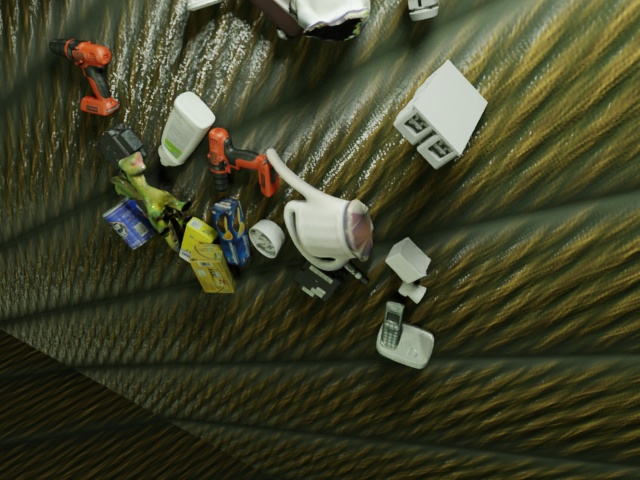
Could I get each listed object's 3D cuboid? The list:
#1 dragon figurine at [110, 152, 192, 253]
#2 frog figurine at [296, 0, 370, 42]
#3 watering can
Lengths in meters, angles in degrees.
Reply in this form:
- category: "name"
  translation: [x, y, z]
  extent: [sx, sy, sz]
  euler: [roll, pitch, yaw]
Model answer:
- category: "dragon figurine"
  translation: [-0.504, -0.109, 1.506]
  extent: [0.244, 0.124, 0.401]
  euler: [37, -30, 8]
- category: "frog figurine"
  translation: [0.020, -0.431, 0.889]
  extent: [0.136, 0.160, 0.123]
  euler: [-14, -8, 30]
- category: "watering can"
  translation: [0.004, -0.061, 1.206]
  extent: [0.224, 0.341, 0.106]
  euler: [2, 37, 31]
